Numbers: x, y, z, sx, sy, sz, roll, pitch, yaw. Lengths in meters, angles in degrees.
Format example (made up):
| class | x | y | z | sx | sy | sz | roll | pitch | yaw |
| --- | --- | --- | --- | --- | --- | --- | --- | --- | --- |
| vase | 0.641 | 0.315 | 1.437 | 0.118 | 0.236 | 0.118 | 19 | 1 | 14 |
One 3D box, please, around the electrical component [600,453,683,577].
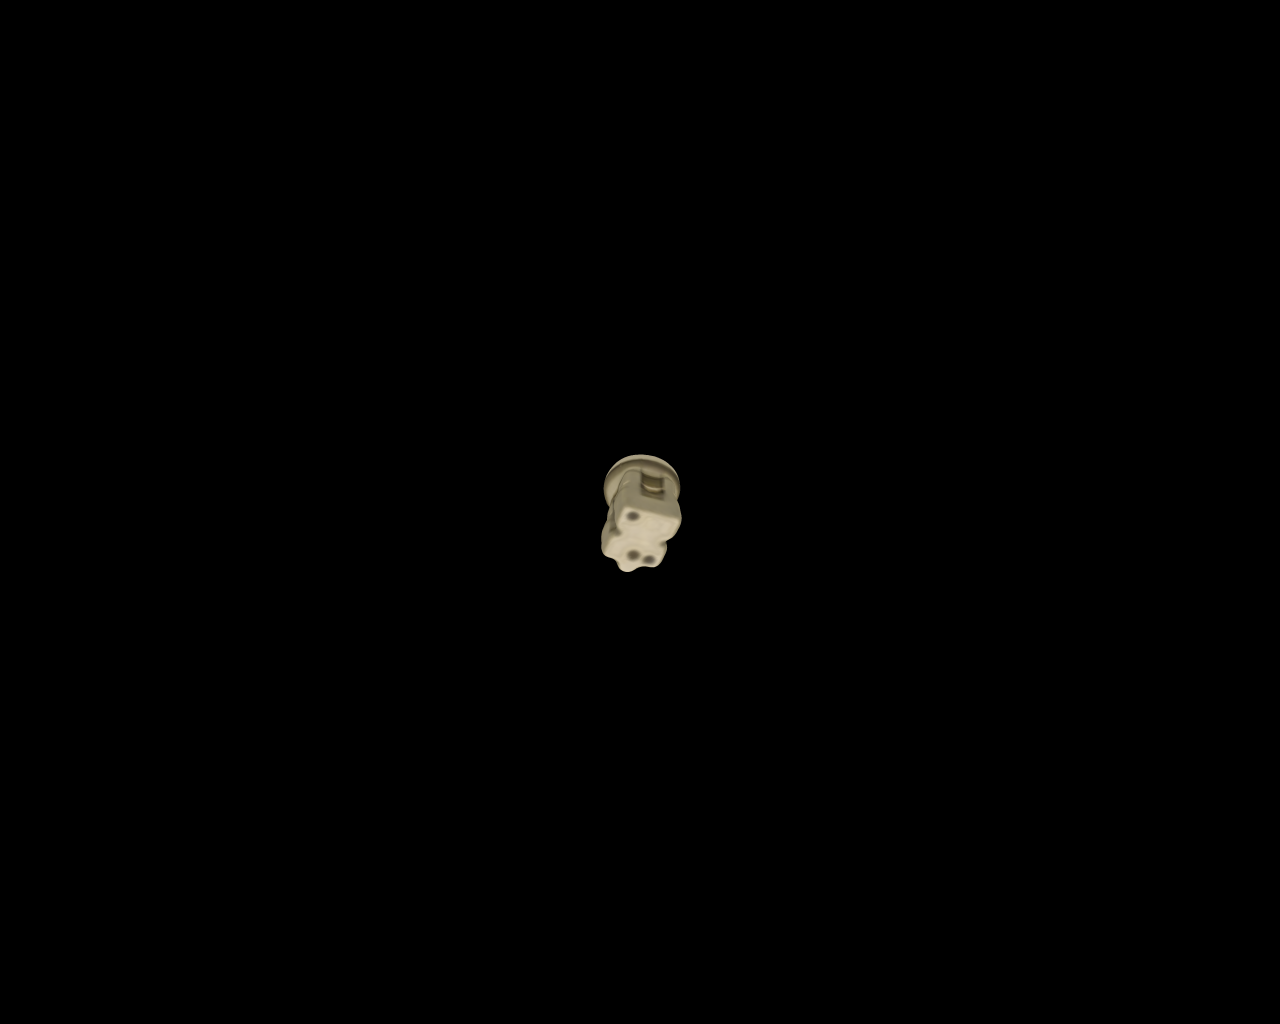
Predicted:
| class | x | y | z | sx | sy | sz | roll | pitch | yaw |
| --- | --- | --- | --- | --- | --- | --- | --- | --- | --- |
| electrical component | 0.001 | -0.003 | 0.650 | 0.048 | 0.066 | 0.055 | 16 | 40 | -13 |
